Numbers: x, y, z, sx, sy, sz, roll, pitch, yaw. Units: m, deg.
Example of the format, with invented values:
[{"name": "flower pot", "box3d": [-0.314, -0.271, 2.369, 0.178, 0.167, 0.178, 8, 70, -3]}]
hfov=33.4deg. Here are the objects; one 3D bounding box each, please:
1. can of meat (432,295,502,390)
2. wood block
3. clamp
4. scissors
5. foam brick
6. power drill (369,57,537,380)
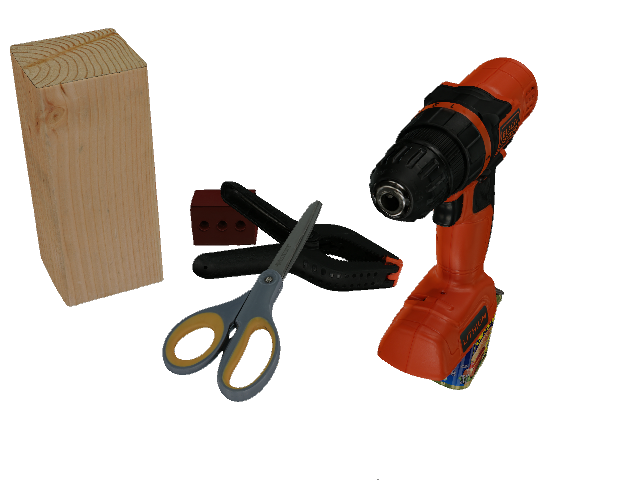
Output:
[{"name": "can of meat", "box3d": [0.158, 0.105, 1.188, 0.057, 0.084, 0.102, 18, 30, 19]}, {"name": "wood block", "box3d": [-0.195, -0.060, 0.900, 0.090, 0.206, 0.090, -15, 37, -23]}, {"name": "clamp", "box3d": [-0.023, 0.013, 1.076, 0.210, 0.036, 0.164, 18, 33, 3]}, {"name": "scissors", "box3d": [-0.059, 0.038, 0.816, 0.096, 0.016, 0.201, 1, 45, 10]}, {"name": "foam brick", "box3d": [-0.116, -0.028, 1.291, 0.078, 0.053, 0.051, -1, 28, 2]}, {"name": "power drill", "box3d": [0.079, -0.006, 0.675, 0.057, 0.188, 0.184, 22, 38, 23]}]
